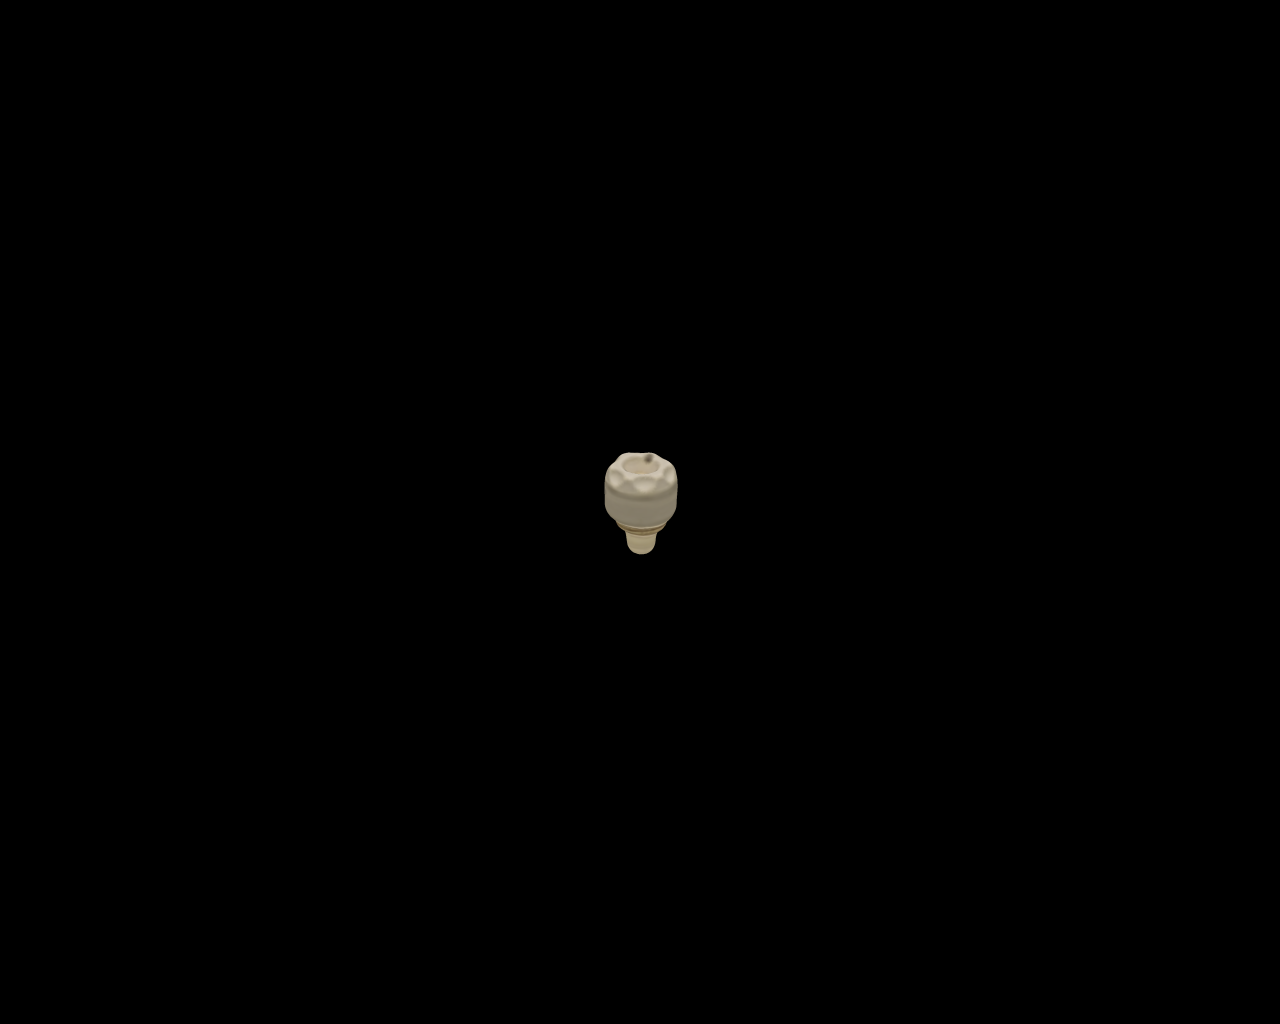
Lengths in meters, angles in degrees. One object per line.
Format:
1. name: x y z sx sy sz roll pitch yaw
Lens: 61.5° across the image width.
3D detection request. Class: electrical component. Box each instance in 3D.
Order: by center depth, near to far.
1. electrical component: 0.001 -0.003 0.650 0.043 0.062 0.043 0 30 0
